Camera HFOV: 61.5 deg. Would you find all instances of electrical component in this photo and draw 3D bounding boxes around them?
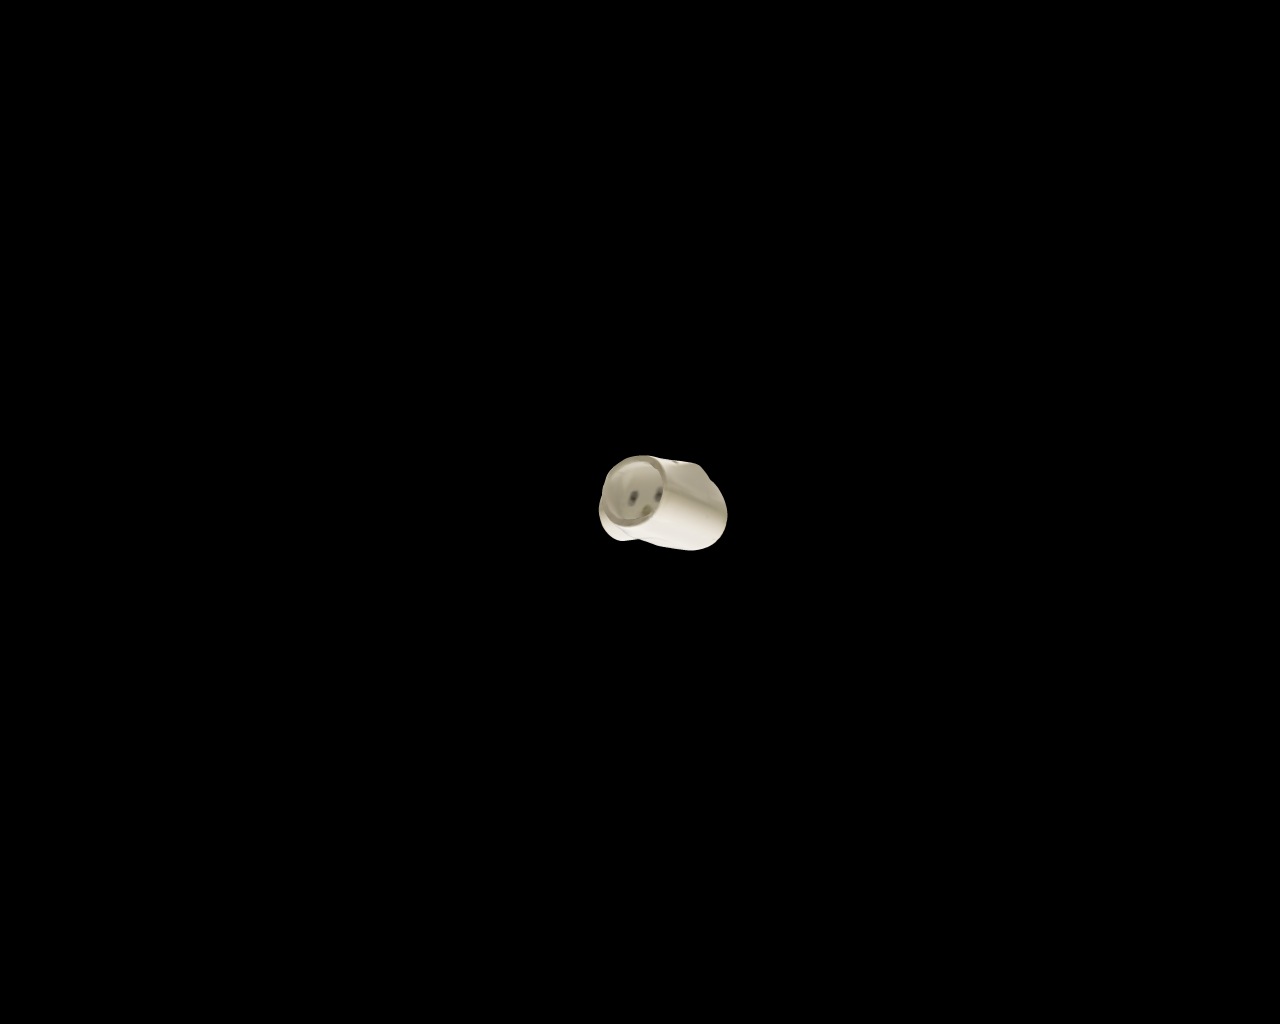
[{"bbox_3d":[0.001,-0.003,0.650,0.079,0.043,0.077,-8,-16,31],"label":"electrical component"}]
